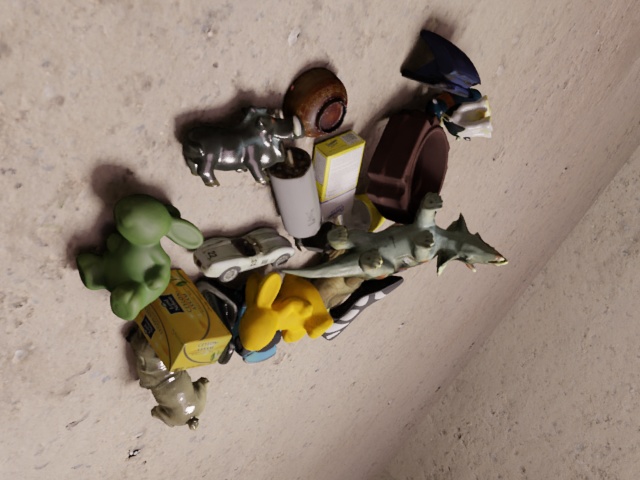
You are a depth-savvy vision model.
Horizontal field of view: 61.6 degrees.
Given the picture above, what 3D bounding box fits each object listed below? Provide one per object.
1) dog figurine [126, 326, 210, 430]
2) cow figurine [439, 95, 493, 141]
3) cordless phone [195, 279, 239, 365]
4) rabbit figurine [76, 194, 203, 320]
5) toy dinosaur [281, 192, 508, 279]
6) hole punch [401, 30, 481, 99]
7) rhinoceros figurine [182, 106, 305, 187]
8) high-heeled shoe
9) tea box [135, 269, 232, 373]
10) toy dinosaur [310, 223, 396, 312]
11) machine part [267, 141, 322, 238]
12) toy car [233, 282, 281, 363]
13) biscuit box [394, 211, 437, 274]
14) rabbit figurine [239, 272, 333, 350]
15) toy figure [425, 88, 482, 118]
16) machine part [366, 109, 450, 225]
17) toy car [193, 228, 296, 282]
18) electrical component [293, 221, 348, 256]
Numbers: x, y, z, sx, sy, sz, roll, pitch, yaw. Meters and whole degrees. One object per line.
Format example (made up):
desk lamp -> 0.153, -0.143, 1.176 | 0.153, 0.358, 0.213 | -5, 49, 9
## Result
dog figurine -> -0.277, 0.251, 0.983 | 0.121, 0.172, 0.190 | -42, 158, -27
cow figurine -> 0.285, -0.227, 1.047 | 0.098, 0.068, 0.167 | -8, 180, 16
cordless phone -> -0.192, 0.174, 0.965 | 0.088, 0.184, 0.146 | 15, 116, -30
rabbit figurine -> -0.246, 0.008, 0.766 | 0.159, 0.121, 0.170 | -24, 146, -43
toy dinosaur -> 0.141, 0.023, 1.040 | 0.405, 0.131, 0.192 | -12, 152, 11
hole punch -> 0.230, -0.314, 0.975 | 0.142, 0.116, 0.092 | 0, 119, -51
rhinoceros figurine -> -0.111, -0.144, 0.798 | 0.190, 0.073, 0.112 | -17, 120, -28
high-heeled shoe -> 0.108, 0.180, 1.406 | 0.249, 0.086, 0.145 | -14, 121, -7
tea box -> -0.234, 0.126, 0.875 | 0.098, 0.170, 0.068 | 0, 128, -53
toy dinosaur -> 0.055, 0.070, 1.202 | 0.471, 0.105, 0.198 | -35, 170, -6
machine part -> -0.042, -0.080, 0.953 | 0.079, 0.079, 0.243 | -35, 147, -17
toy car -> -0.149, 0.163, 1.083 | 0.109, 0.103, 0.161 | -8, 92, -52
biscuit box -> 0.225, -0.008, 1.383 | 0.063, 0.059, 0.202 | -12, 137, -42
rabbit figurine -> -0.079, 0.135, 1.001 | 0.173, 0.122, 0.162 | -26, 105, -38
toy figure -> 0.271, -0.277, 1.118 | 0.154, 0.064, 0.058 | -21, 180, -27
machine part -> 0.184, -0.141, 1.077 | 0.201, 0.087, 0.200 | -65, 149, -11
toy car -> -0.132, 0.022, 0.969 | 0.202, 0.074, 0.056 | -14, 138, -41
electrical component -> -0.003, -0.004, 1.081 | 0.045, 0.102, 0.078 | 37, 69, -57
